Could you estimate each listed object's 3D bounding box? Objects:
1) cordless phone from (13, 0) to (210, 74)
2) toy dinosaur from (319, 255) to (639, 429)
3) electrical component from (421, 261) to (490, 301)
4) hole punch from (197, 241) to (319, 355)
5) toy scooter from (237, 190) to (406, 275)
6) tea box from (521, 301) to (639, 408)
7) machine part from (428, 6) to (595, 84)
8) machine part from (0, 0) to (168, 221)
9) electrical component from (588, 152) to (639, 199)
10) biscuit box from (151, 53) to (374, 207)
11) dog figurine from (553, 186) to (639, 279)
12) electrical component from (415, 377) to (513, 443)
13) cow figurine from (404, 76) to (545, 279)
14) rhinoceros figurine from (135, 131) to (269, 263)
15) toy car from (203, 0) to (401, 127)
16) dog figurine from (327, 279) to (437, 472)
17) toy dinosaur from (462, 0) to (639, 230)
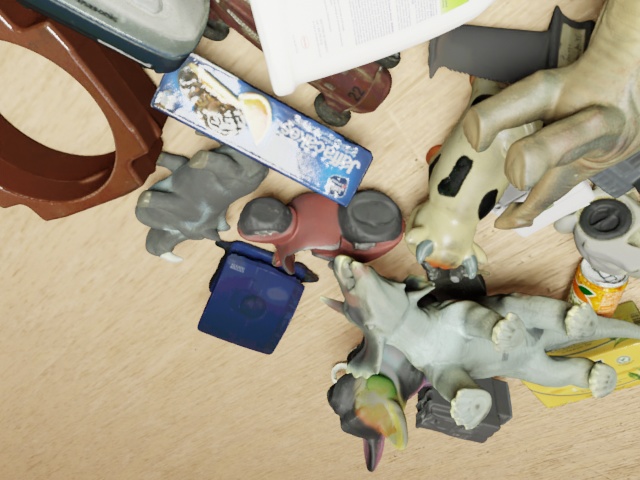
[{"bbox_3d":[-0.133,-0.229,0.384,0.146,0.089,0.184,23,93,-25],"label":"cordless phone"},{"bbox_3d":[0.184,0.103,0.594,0.405,0.192,0.131,8,98,-28],"label":"toy dinosaur"},{"bbox_3d":[0.176,0.056,0.668,0.078,0.045,0.102,-16,130,18],"label":"electrical component"},{"bbox_3d":[-0.087,0.074,0.687,0.142,0.092,0.115,24,128,-12],"label":"hole punch"},{"bbox_3d":[-0.001,-0.002,0.610,0.184,0.075,0.135,0,154,-8],"label":"toy scooter"},{"bbox_3d":[0.366,0.160,0.733,0.170,0.068,0.098,-29,125,30],"label":"tea box"},{"bbox_3d":[0.161,-0.159,0.450,0.139,0.084,0.039,8,160,10],"label":"machine part"},{"bbox_3d":[-0.266,-0.126,0.513,0.202,0.087,0.200,-15,130,21],"label":"machine part"},{"bbox_3d":[0.277,-0.076,0.480,0.047,0.119,0.075,28,133,-20],"label":"electrical component"},{"bbox_3d":[-0.050,-0.104,0.505,0.202,0.063,0.059,26,99,-13],"label":"biscuit box"},{"bbox_3d":[0.360,0.017,0.587,0.173,0.121,0.190,18,164,36],"label":"dog figurine"},{"bbox_3d":[0.207,0.223,0.778,0.134,0.115,0.058,13,138,-7],"label":"electrical component"},{"bbox_3d":[0.142,-0.051,0.513,0.085,0.127,0.194,19,131,-9],"label":"cow figurine"},{"bbox_3d":[-0.137,-0.047,0.591,0.190,0.073,0.112,-35,133,30],"label":"rhinoceros figurine"},{"bbox_3d":[-0.023,-0.175,0.464,0.202,0.053,0.089,30,132,-23],"label":"toy car"},{"bbox_3d":[0.104,0.174,0.671,0.191,0.219,0.108,22,135,-14],"label":"dog figurine"},{"bbox_3d":[0.219,-0.165,0.307,0.198,0.105,0.470,-9,142,-20],"label":"toy dinosaur"}]
